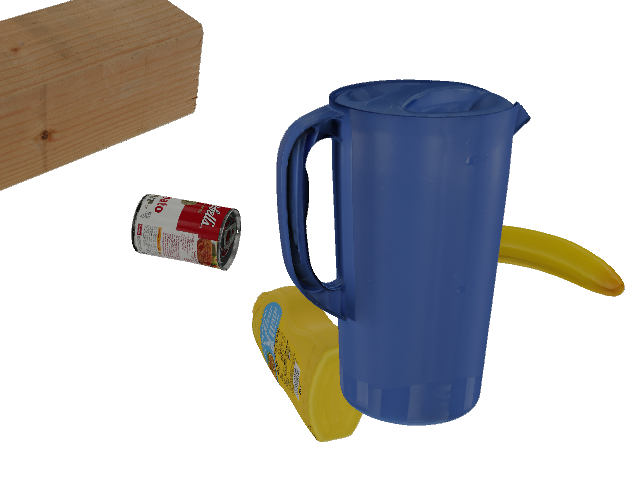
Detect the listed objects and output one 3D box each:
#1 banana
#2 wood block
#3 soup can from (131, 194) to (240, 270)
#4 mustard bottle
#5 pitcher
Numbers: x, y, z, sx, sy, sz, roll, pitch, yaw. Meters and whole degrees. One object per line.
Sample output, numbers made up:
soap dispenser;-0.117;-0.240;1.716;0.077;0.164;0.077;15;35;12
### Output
banana;0.198;0.017;1.037;0.198;0.037;0.069;8;46;21
wood block;-0.202;-0.127;0.853;0.090;0.091;0.205;37;45;27
soup can;-0.145;-0.010;1.156;0.102;0.068;0.068;11;2;13
mustard bottle;-0.020;0.096;0.986;0.058;0.096;0.192;-9;26;-21
pitcher;0.060;0.008;0.780;0.149;0.243;0.144;9;20;22
